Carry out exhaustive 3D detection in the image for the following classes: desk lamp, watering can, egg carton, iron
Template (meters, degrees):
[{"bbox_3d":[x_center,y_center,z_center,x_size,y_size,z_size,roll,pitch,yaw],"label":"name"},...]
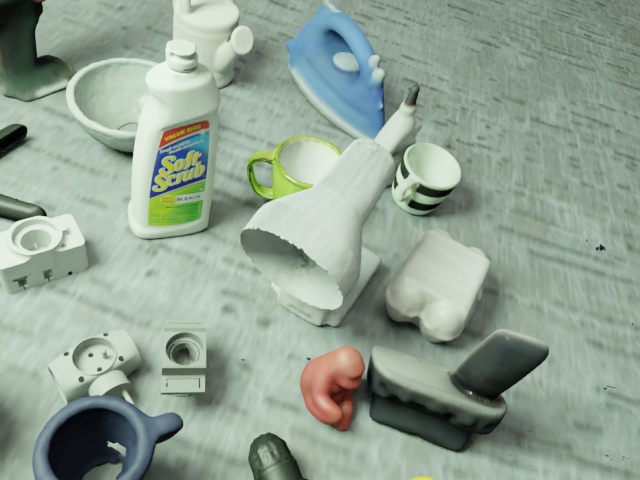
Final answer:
[{"bbox_3d":[0.006,0.002,0.626,0.117,0.213,0.203,31,50,11],"label":"desk lamp"},{"bbox_3d":[-0.166,-0.334,0.873,0.172,0.194,0.101,27,49,8],"label":"watering can"},{"bbox_3d":[0.149,0.056,0.718,0.107,0.069,0.150,29,49,9],"label":"egg carton"},{"bbox_3d":[0.048,-0.280,0.923,0.119,0.141,0.257,-18,58,-28],"label":"iron"}]

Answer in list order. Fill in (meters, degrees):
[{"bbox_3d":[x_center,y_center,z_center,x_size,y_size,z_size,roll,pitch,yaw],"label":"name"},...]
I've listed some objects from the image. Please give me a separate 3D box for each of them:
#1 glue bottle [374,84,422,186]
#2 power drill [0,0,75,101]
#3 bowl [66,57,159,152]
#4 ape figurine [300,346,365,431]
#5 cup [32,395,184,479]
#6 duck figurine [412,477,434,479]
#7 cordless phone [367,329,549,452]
[{"bbox_3d":[0.109,-0.146,0.807,0.078,0.173,0.037,-21,59,-29],"label":"glue bottle"},{"bbox_3d":[-0.392,-0.304,0.774,0.075,0.208,0.230,38,51,17],"label":"power drill"},{"bbox_3d":[-0.257,-0.175,0.793,0.167,0.075,0.167,8,49,-9],"label":"bowl"},{"bbox_3d":[0.020,0.143,0.593,0.078,0.092,0.076,-33,65,-35],"label":"ape figurine"},{"bbox_3d":[-0.178,0.190,0.496,0.118,0.095,0.091,-15,56,-26],"label":"cup"},{"bbox_3d":[0.094,0.261,0.519,0.077,0.086,0.105,24,49,5],"label":"duck figurine"},{"bbox_3d":[0.132,0.126,0.577,0.147,0.185,0.094,17,48,-2],"label":"cordless phone"}]
